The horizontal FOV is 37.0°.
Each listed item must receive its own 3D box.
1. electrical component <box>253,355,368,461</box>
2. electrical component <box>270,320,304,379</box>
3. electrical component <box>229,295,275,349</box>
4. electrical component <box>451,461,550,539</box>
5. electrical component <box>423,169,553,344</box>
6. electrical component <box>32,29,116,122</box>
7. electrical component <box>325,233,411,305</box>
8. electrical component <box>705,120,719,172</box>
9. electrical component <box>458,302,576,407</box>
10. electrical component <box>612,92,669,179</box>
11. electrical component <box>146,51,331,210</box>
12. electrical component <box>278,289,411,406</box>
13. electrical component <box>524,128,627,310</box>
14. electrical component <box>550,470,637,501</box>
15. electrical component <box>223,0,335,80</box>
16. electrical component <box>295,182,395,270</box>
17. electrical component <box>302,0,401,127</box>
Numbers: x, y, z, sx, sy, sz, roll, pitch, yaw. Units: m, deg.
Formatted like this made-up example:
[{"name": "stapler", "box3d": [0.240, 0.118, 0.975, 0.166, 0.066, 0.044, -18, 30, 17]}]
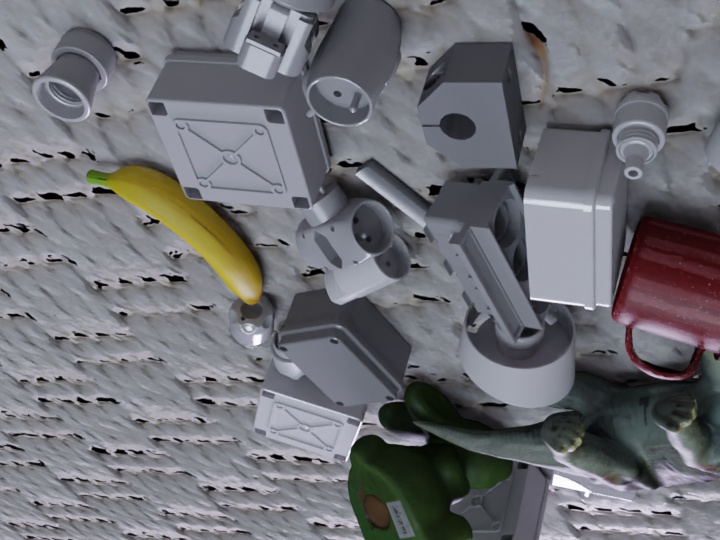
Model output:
[{"name": "electrical component", "box3d": [-0.049, 0.139, 1.107, 0.109, 0.056, 0.108, 18, 146, 0]}, {"name": "electrical component", "box3d": [-0.065, 0.073, 1.035, 0.043, 0.043, 0.062, 7, 142, 16]}, {"name": "electrical component", "box3d": [-0.103, 0.053, 1.025, 0.043, 0.043, 0.062, 15, 147, 4]}, {"name": "electrical component", "box3d": [0.136, 0.259, 1.145, 0.109, 0.108, 0.056, -9, 134, 34]}, {"name": "electrical component", "box3d": [0.101, -0.013, 0.818, 0.063, 0.078, 0.121, 10, 148, 38]}, {"name": "electrical component", "box3d": [-0.209, -0.143, 0.791, 0.045, 0.055, 0.045, 12, 145, 9]}, {"name": "electrical component", "box3d": [0.000, 0.000, 0.905, 0.043, 0.043, 0.081, 37, 141, -25]}, {"name": "electrical component", "box3d": [0.247, -0.091, 0.671, 0.040, 0.040, 0.078, 17, 146, 2]}, {"name": "electrical component", "box3d": [0.131, 0.062, 0.887, 0.099, 0.099, 0.064, 10, 138, 11]}, {"name": "electrical component", "box3d": [0.179, -0.084, 0.692, 0.035, 0.061, 0.035, 12, 145, 9]}, {"name": "electrical component", "box3d": [-0.087, -0.102, 0.792, 0.109, 0.056, 0.108, 6, 143, 16]}, {"name": "electrical component", "box3d": [-0.014, 0.073, 0.999, 0.078, 0.057, 0.113, -11, 136, 35]}, {"name": "electrical component", "box3d": [0.153, -0.035, 0.751, 0.057, 0.078, 0.113, 7, 139, 19]}, {"name": "electrical component", "box3d": [0.234, 0.202, 1.074, 0.083, 0.047, 0.075, 10, 144, 11]}, {"name": "electrical component", "box3d": [-0.049, -0.164, 0.680, 0.058, 0.078, 0.057, 24, 126, -6]}, {"name": "electrical component", "box3d": [-0.022, -0.043, 0.853, 0.077, 0.043, 0.079, -11, 119, 53]}, {"name": "electrical component", "box3d": [-0.012, -0.127, 0.706, 0.044, 0.077, 0.079, 30, 144, -18]}]
